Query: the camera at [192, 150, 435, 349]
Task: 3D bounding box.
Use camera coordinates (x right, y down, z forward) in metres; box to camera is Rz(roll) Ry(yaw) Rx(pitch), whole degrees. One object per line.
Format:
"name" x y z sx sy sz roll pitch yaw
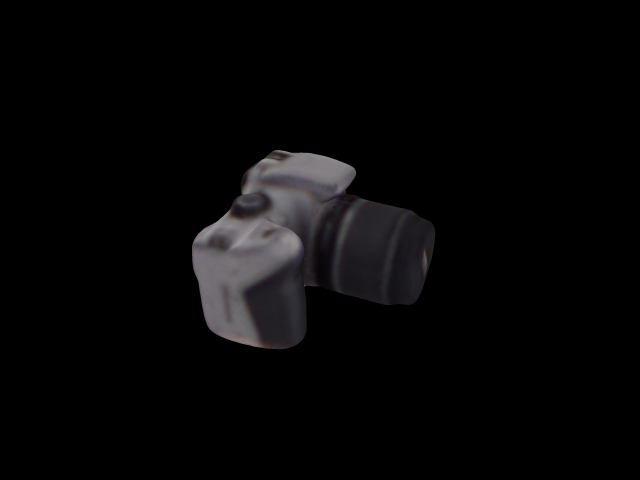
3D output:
"camera" 0.004 0.001 0.400 0.136 0.101 0.143 14 36 20
